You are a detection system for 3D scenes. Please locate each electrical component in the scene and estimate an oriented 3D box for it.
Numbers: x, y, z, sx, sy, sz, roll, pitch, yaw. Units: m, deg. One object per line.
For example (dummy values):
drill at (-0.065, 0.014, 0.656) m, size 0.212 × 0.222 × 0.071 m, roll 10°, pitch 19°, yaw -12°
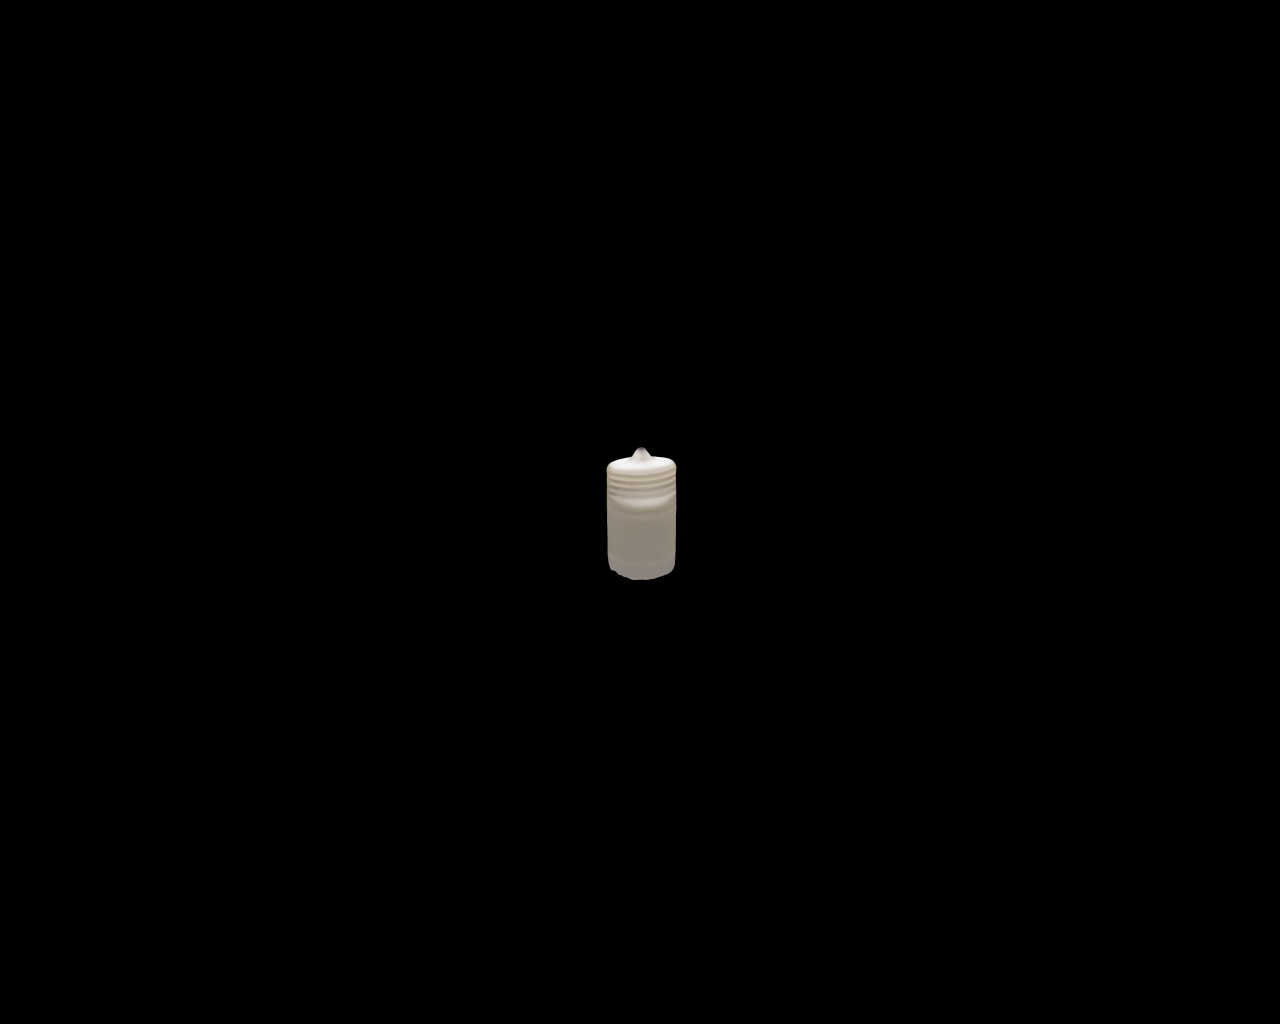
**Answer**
electrical component at (0.001, -0.003, 0.650) m, size 0.043 × 0.080 × 0.043 m, roll 0°, pitch 24°, yaw 0°
